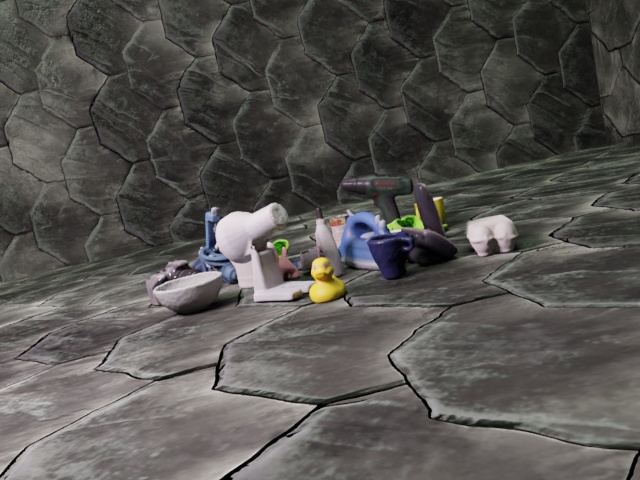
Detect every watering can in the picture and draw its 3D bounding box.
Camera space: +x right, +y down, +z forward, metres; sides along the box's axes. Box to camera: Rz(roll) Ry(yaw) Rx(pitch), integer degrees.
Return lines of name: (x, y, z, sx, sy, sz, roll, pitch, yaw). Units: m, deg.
watering can: (-0.193, 0.024, 1.516, 0.172, 0.194, 0.101, -11, 8, 13)

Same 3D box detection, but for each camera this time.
camera: (-0.377, 0.109, 1.543, 0.144, 0.101, 0.136, -20, 11, -43)

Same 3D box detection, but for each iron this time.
iron: (0.130, -0.008, 1.423, 0.119, 0.141, 0.257, -16, 8, -21)

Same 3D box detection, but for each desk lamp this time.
desk lamp: (-0.125, 0.027, 1.311, 0.202, 0.213, 0.118, -6, 10, 38)

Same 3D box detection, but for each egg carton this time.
egg carton: (0.390, -0.011, 1.305, 0.107, 0.069, 0.150, -11, 8, 8)

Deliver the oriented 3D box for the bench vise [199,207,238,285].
bench vise: (-0.311, 0.019, 1.641, 0.206, 0.220, 0.122, -6, 10, 38)

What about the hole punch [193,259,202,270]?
hole punch: (-0.355, 0.074, 1.800, 0.101, 0.091, 0.108, -14, 8, -14)

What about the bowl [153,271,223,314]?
bowl: (-0.306, 0.132, 1.364, 0.167, 0.075, 0.167, -12, 8, 2)

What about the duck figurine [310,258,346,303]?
duck figurine: (0.010, 0.078, 1.203, 0.077, 0.086, 0.105, -11, 8, 11)

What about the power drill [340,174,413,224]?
power drill: (0.192, -0.113, 1.832, 0.229, 0.208, 0.076, -11, 8, 12)

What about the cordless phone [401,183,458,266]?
cordless phone: (0.240, -0.042, 1.335, 0.094, 0.185, 0.147, -15, 8, -19)

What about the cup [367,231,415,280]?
cup: (0.164, 0.035, 1.232, 0.092, 0.095, 0.117, -19, 10, -40)

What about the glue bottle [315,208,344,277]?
glue bottle: (0.013, 0.005, 1.401, 0.037, 0.173, 0.078, -16, 9, -22)

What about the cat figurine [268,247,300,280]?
cat figurine: (-0.119, 0.056, 1.452, 0.067, 0.118, 0.128, -6, 10, 37)
